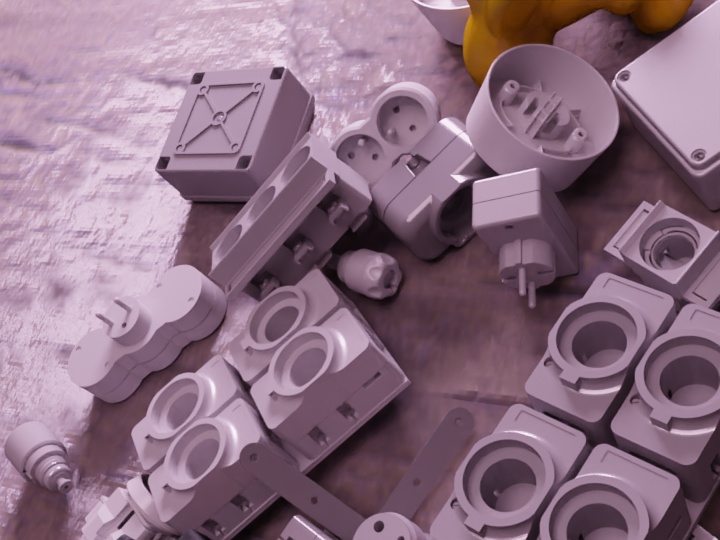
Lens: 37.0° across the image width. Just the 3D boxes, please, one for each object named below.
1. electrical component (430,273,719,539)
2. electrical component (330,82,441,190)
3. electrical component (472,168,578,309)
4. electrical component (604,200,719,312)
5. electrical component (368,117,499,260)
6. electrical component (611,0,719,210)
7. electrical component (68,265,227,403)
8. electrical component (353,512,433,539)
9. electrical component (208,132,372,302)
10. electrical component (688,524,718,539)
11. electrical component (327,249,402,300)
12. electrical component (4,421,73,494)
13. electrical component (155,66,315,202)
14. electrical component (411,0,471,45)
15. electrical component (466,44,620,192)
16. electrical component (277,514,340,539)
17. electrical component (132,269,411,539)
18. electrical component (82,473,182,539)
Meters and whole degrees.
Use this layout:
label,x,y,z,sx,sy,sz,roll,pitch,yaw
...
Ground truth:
label,x,y,z,sx,sy,sz,roll,pitch,yaw
electrical component,0.134,0.099,0.588,0.105,0.060,0.186,23,67,37
electrical component,0.006,-0.093,0.852,0.138,0.052,0.073,-41,6,17
electrical component,0.112,-0.012,0.721,0.047,0.083,0.075,-11,58,25
electrical component,0.201,-0.003,0.675,0.042,0.064,0.081,-50,50,-3
electrical component,0.062,-0.058,0.798,0.095,0.054,0.059,-45,49,0
electrical component,0.245,-0.115,0.720,0.109,0.056,0.108,-36,50,8
electrical component,-0.183,0.045,0.871,0.138,0.074,0.052,-37,50,7
electrical component,0.025,0.180,0.676,0.045,0.055,0.045,-15,56,23
electrical component,-0.051,-0.033,0.804,0.121,0.063,0.078,-47,24,20
electrical component,0.158,0.156,0.613,0.055,0.050,0.089,-49,49,-4
electrical component,0.000,0.000,0.814,0.061,0.035,0.035,18,73,40
electrical component,-0.256,0.155,0.870,0.078,0.040,0.040,32,82,40
electrical component,-0.108,-0.117,0.934,0.109,0.056,0.108,3,64,32
electrical component,0.091,-0.235,0.881,0.099,0.064,0.099,-15,56,23
electrical component,0.127,-0.105,0.757,0.064,0.099,0.099,-58,36,42
electrical component,-0.037,0.215,0.695,0.056,0.050,0.089,28,79,39
electrical component,-0.071,0.096,0.768,0.186,0.060,0.105,-41,39,3
electrical component,-0.159,0.186,0.783,0.057,0.058,0.078,-49,49,1
